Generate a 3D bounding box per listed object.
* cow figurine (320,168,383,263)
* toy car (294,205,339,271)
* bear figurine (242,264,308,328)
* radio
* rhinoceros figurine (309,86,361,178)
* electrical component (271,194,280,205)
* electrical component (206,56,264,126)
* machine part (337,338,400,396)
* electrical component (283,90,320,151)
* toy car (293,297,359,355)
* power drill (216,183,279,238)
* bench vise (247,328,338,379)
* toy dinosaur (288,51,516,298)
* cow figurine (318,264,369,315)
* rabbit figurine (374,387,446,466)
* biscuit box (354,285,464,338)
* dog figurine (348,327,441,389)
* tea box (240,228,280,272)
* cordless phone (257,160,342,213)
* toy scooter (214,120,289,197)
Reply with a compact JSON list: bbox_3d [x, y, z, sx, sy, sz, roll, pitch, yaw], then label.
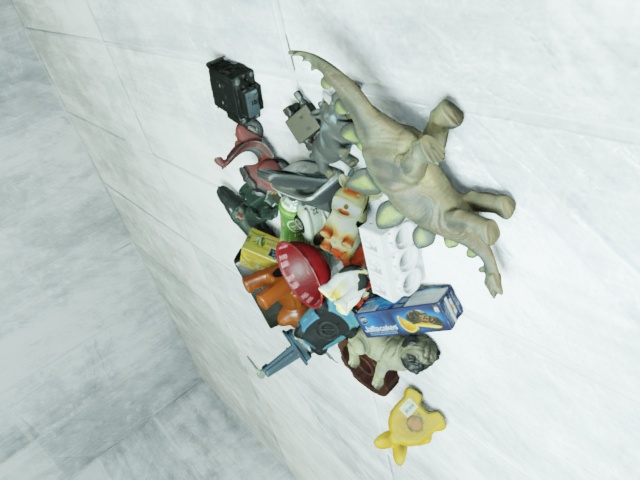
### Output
[{"bbox_3d":[0.056,-0.046,0.995,0.086,0.127,0.194,24,163,9],"label":"cow figurine"},{"bbox_3d":[-0.002,-0.004,1.176,0.056,0.073,0.201,26,141,44],"label":"toy car"},{"bbox_3d":[-0.089,0.155,1.299,0.120,0.132,0.195,39,151,47],"label":"bear figurine"},{"bbox_3d":[-0.154,0.119,1.512,0.131,0.073,0.229,-92,-22,-71],"label":"radio"},{"bbox_3d":[0.033,-0.190,0.918,0.112,0.073,0.190,56,156,16],"label":"rhinoceros figurine"},{"bbox_3d":[-0.096,-0.107,1.274,0.094,0.021,0.063,42,151,24],"label":"electrical component"},{"bbox_3d":[-0.177,-0.312,1.138,0.134,0.058,0.114,36,150,35],"label":"electrical component"},{"bbox_3d":[0.122,0.303,1.341,0.180,0.056,0.179,39,150,28],"label":"machine part"},{"bbox_3d":[-0.029,-0.220,1.014,0.078,0.045,0.102,-40,87,35],"label":"electrical component"},{"bbox_3d":[0.018,0.177,1.204,0.109,0.103,0.161,40,120,-10],"label":"toy car"},{"bbox_3d":[-0.186,-0.082,1.393,0.232,0.086,0.207,52,150,4],"label":"power drill"},{"bbox_3d":[-0.071,0.306,1.485,0.128,0.241,0.224,56,170,-8],"label":"bench vise"},{"bbox_3d":[0.122,-0.108,0.779,0.471,0.105,0.198,56,145,-5],"label":"toy dinosaur"},{"bbox_3d":[0.057,0.092,1.047,0.068,0.098,0.167,42,176,12],"label":"cow figurine"},{"bbox_3d":[0.213,0.452,1.280,0.122,0.162,0.173,34,166,14],"label":"rabbit figurine"},{"bbox_3d":[0.162,0.137,1.010,0.203,0.059,0.062,-16,110,44],"label":"biscuit box"},{"bbox_3d":[0.152,0.217,1.154,0.172,0.121,0.190,41,142,2],"label":"dog figurine"},{"bbox_3d":[-0.111,0.047,1.348,0.170,0.068,0.098,24,148,0],"label":"tea box"},{"bbox_3d":[-0.062,-0.115,1.023,0.147,0.184,0.088,26,105,45],"label":"cordless phone"},{"bbox_3d":[-0.150,-0.165,1.174,0.184,0.135,0.075,56,152,-3],"label":"toy scooter"}]
